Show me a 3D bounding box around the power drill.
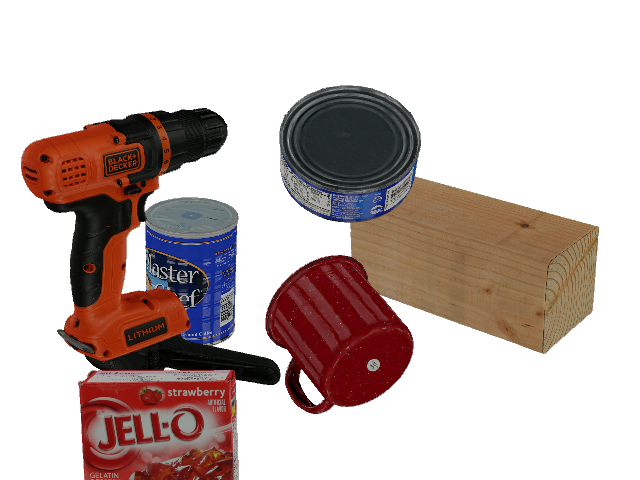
[{"bbox_3d":[-0.149,-0.010,0.865,0.184,0.188,0.057,-18,26,-40],"label":"power drill"}]

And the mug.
[{"bbox_3d":[0.011,0.081,0.817,0.093,0.117,0.082,15,25,-44],"label":"mug"}]

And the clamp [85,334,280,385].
[{"bbox_3d":[-0.150,0.106,1.005,0.164,0.036,0.210,-18,40,-31],"label":"clamp"}]

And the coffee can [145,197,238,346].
[{"bbox_3d":[-0.145,0.035,1.195,0.103,0.140,0.103,3,24,-1],"label":"coffee can"}]

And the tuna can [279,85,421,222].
[{"bbox_3d":[0.017,-0.053,0.655,0.086,0.086,0.034,0,-36,-2],"label":"tuna can"}]

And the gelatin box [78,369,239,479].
[{"bbox_3d":[-0.093,0.113,0.618,0.089,0.073,0.030,-1,8,3],"label":"gelatin box"}]

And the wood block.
[{"bbox_3d":[0.135,0.015,0.970,0.206,0.090,0.090,19,33,36],"label":"wood block"}]
